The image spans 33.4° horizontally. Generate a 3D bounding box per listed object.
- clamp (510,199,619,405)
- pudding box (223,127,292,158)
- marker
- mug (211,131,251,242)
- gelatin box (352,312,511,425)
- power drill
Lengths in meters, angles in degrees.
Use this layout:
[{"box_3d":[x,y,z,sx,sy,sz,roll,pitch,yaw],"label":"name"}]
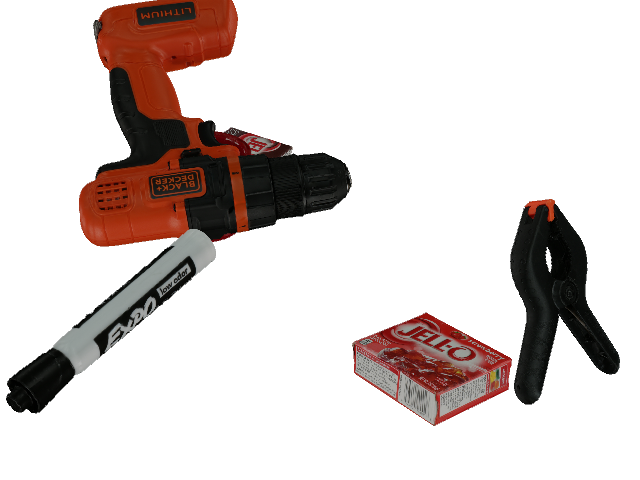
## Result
[{"box_3d":[0.194,0.054,0.911,0.120,0.171,0.039,-23,7,-40],"label":"clamp"},{"box_3d":[-0.100,-0.091,1.291,0.090,0.039,0.113,18,37,23],"label":"pudding box"},{"box_3d":[-0.091,0.034,0.473,0.020,0.020,0.121,0,33,43],"label":"marker"},{"box_3d":[-0.125,-0.049,1.030,0.117,0.081,0.093,-13,34,-26],"label":"mug"},{"box_3d":[0.077,0.088,0.755,0.073,0.030,0.089,-18,30,-34],"label":"gelatin box"},{"box_3d":[-0.082,-0.087,0.754,0.184,0.187,0.057,-8,-31,-7],"label":"power drill"}]
